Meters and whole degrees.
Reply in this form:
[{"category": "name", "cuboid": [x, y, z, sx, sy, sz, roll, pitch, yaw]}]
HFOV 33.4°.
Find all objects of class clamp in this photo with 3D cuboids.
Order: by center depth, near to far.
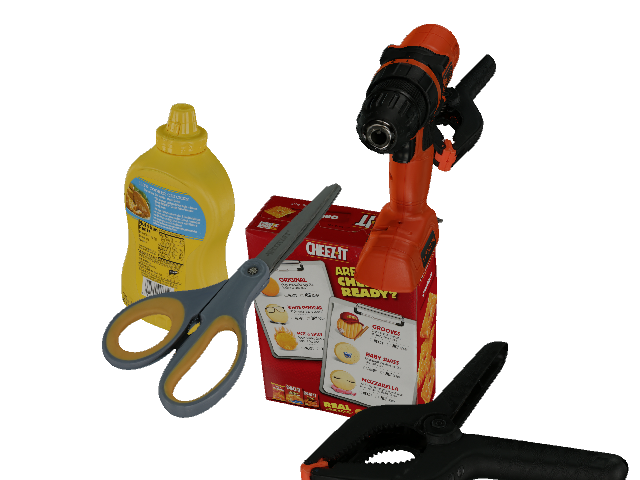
[{"category": "clamp", "cuboid": [0.083, 0.135, 0.747, 0.209, 0.036, 0.165, -9, 29, -12]}, {"category": "clamp", "cuboid": [0.114, -0.142, 1.082, 0.120, 0.039, 0.171, 8, 45, 6]}]

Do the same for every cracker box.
[{"category": "cracker box", "cuboid": [0.025, 0.070, 1.015, 0.164, 0.214, 0.072, 9, 37, 19]}]

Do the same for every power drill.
[{"category": "power drill", "cuboid": [0.064, -0.056, 0.824, 0.057, 0.188, 0.184, 13, 33, 14]}]

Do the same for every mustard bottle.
[{"category": "mustard bottle", "cuboid": [-0.117, -0.020, 0.879, 0.096, 0.192, 0.058, 20, 31, 25]}]

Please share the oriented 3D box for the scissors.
[{"category": "scissors", "cuboid": [-0.062, 0.023, 0.663, 0.096, 0.016, 0.201, 12, 48, 14]}]
